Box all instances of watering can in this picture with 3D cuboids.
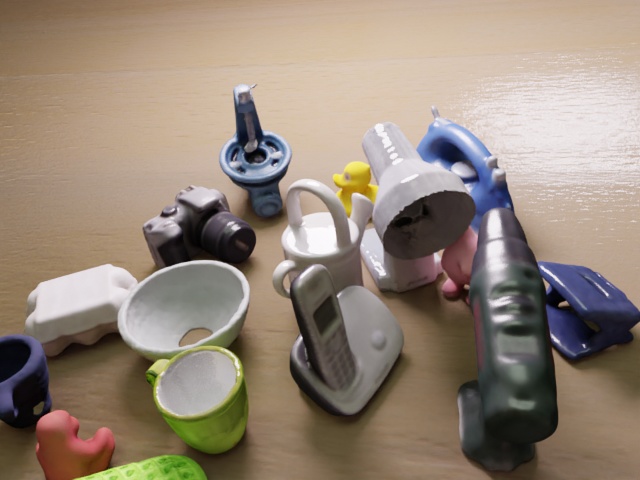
[{"bbox_3d":[0.005,0.002,0.740,0.100,0.194,0.173,8,40,21],"label":"watering can"}]

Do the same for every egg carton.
[{"bbox_3d":[-0.322,0.094,0.781,0.150,0.069,0.107,-17,38,-12],"label":"egg carton"}]

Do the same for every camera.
[{"bbox_3d":[-0.176,-0.015,0.871,0.136,0.101,0.143,26,49,37],"label":"camera"}]

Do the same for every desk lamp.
[{"bbox_3d":[0.108,-0.033,0.752,0.118,0.214,0.202,-15,38,-9],"label":"desk lamp"}]

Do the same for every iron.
[{"bbox_3d":[0.231,-0.102,0.880,0.119,0.142,0.257,-19,38,-14],"label":"iron"}]

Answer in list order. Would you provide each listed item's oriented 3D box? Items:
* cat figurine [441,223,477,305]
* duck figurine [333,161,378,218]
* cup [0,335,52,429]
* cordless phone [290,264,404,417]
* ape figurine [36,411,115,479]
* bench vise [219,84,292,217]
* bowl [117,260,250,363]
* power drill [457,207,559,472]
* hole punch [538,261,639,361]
[{"bbox_3d":[0.201,0.022,0.743,0.067,0.118,0.128,25,48,36],"label":"cat figurine"},{"bbox_3d":[0.068,-0.087,0.936,0.104,0.086,0.077,-1,38,8],"label":"duck figurine"},{"bbox_3d":[-0.345,0.179,0.653,0.092,0.095,0.117,-23,39,-19],"label":"cup"},{"bbox_3d":[0.026,0.087,0.632,0.093,0.185,0.148,16,43,28],"label":"cordless phone"},{"bbox_3d":[-0.262,0.213,0.595,0.077,0.092,0.076,3,38,14],"label":"ape figurine"},{"bbox_3d":[-0.129,-0.171,0.969,0.122,0.220,0.206,-26,41,-22],"label":"bench vise"},{"bbox_3d":[-0.166,0.105,0.735,0.167,0.075,0.167,-5,37,4],"label":"bowl"},{"bbox_3d":[0.175,0.111,0.554,0.075,0.209,0.229,-1,38,9],"label":"power drill"},{"bbox_3d":[0.313,0.070,0.681,0.101,0.091,0.108,-16,38,-11],"label":"hole punch"}]
